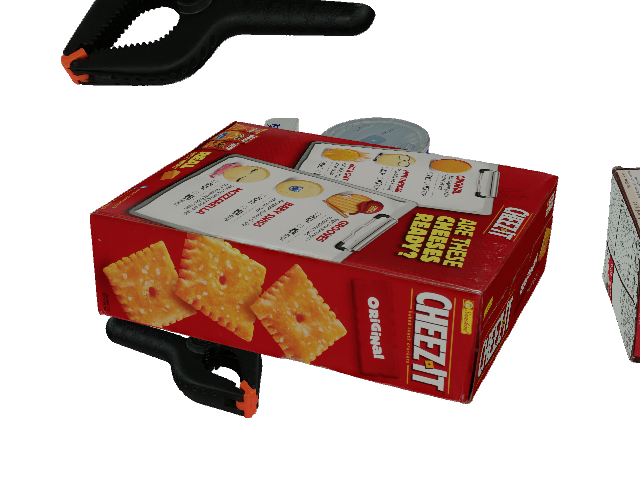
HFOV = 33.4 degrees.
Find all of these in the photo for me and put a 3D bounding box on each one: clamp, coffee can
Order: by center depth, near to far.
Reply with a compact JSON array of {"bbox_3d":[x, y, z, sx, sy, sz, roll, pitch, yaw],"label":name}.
[{"bbox_3d":[-0.078,-0.161,0.740,0.210,0.165,0.036,-36,-19,-7],"label":"clamp"},{"bbox_3d":[-0.100,0.093,0.962,0.120,0.039,0.172,-35,51,-29],"label":"clamp"},{"bbox_3d":[0.052,-0.032,1.009,0.103,0.140,0.103,-3,29,1],"label":"coffee can"}]

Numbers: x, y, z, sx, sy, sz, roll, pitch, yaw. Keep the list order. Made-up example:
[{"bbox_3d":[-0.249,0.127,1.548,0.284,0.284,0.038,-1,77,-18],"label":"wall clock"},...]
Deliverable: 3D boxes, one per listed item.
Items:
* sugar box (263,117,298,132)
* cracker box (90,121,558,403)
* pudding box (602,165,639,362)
[{"bbox_3d":[-0.049,-0.051,1.278,0.048,0.176,0.093,0,23,4],"label":"sugar box"},{"bbox_3d":[0.007,0.003,0.596,0.214,0.072,0.164,12,28,21],"label":"cracker box"},{"bbox_3d":[0.214,0.013,0.697,0.039,0.090,0.113,-1,28,4],"label":"pudding box"}]
